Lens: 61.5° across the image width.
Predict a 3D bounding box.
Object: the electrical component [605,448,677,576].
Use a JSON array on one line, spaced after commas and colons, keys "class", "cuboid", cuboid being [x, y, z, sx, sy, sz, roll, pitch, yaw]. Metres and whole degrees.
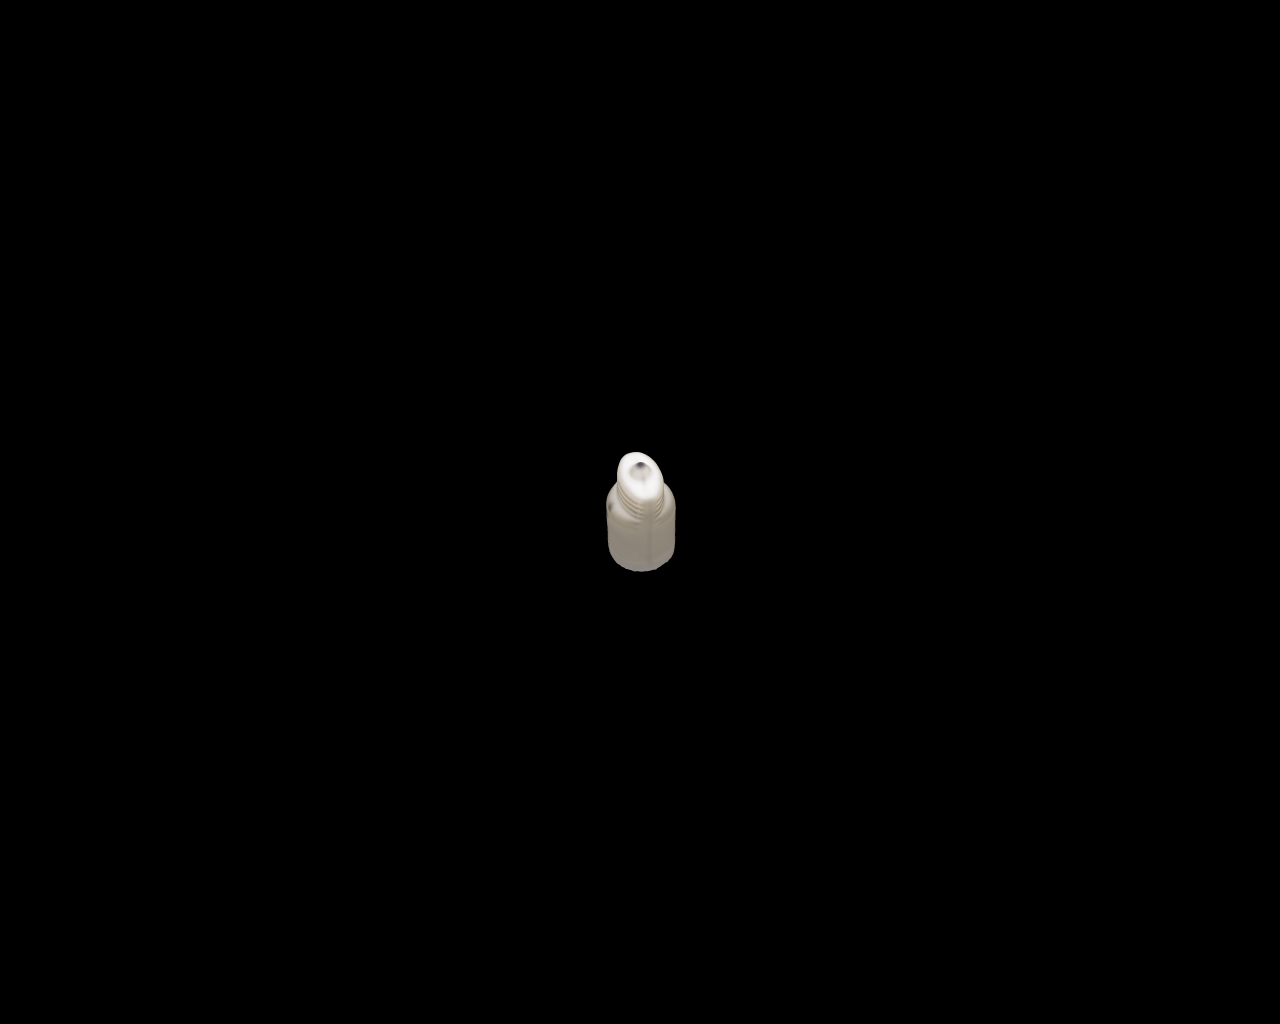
[{"class": "electrical component", "cuboid": [0.001, -0.003, 0.650, 0.043, 0.043, 0.080, 0, -40, 0]}]
